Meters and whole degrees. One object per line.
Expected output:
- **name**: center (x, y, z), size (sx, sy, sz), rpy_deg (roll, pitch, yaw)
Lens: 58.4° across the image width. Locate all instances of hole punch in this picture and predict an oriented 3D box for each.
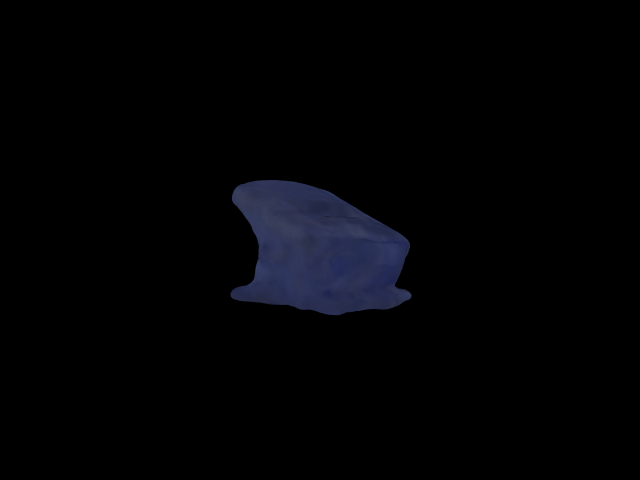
- **hole punch**: center (0.004, 0.001, 0.400), size (0.100, 0.091, 0.109), rpy_deg (0, 0, 44)
